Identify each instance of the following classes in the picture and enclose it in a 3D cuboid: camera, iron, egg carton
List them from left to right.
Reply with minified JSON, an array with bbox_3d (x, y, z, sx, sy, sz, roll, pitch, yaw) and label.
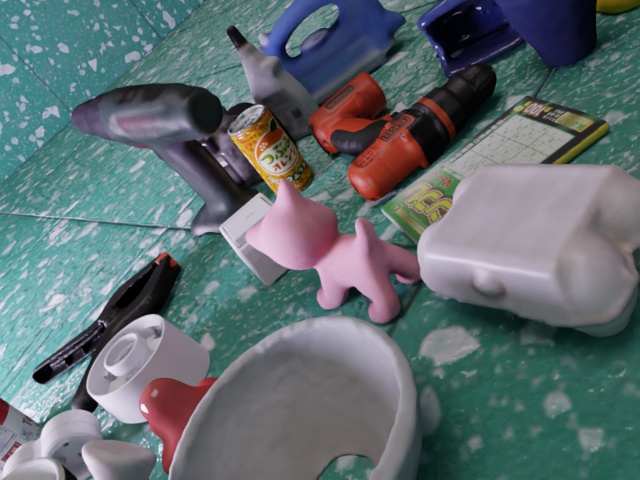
[{"bbox_3d":[-0.110,-0.149,0.801,0.142,0.101,0.137,-19,36,29],"label":"camera"},{"bbox_3d":[-0.012,-0.290,0.847,0.258,0.142,0.118,-35,31,5],"label":"iron"},{"bbox_3d":[0.137,0.003,0.372,0.149,0.070,0.107,10,55,51],"label":"egg carton"}]

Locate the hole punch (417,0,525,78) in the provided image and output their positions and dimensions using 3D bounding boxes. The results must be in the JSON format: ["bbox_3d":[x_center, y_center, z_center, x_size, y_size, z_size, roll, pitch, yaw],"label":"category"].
[{"bbox_3d":[0.170,-0.258,0.665,0.108,0.091,0.101,-23,34,24],"label":"hole punch"}]

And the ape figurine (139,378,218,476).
[{"bbox_3d":[-0.093,0.131,0.418,0.075,0.092,0.078,3,49,48],"label":"ape figurine"}]

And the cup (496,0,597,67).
[{"bbox_3d":[0.238,-0.221,0.541,0.117,0.095,0.092,-18,36,30],"label":"cup"}]

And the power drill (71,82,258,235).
[{"bbox_3d":[-0.182,-0.103,0.709,0.228,0.209,0.076,-7,43,41],"label":"power drill"}]

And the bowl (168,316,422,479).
[{"bbox_3d":[-0.005,0.132,0.343,0.167,0.075,0.167,-26,33,19],"label":"bowl"}]

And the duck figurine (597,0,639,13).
[{"bbox_3d":[0.300,-0.292,0.581,0.077,0.086,0.104,-18,36,30],"label":"duck figurine"}]

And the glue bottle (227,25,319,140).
[{"bbox_3d":[-0.068,-0.212,0.770,0.078,0.173,0.037,-14,38,34],"label":"glue bottle"}]

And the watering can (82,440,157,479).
[{"bbox_3d":[-0.146,0.190,0.294,0.100,0.194,0.173,-18,36,30],"label":"watering can"}]

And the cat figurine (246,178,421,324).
[{"bbox_3d":[0.004,0.002,0.464,0.127,0.118,0.067,3,49,48],"label":"cat figurine"}]
